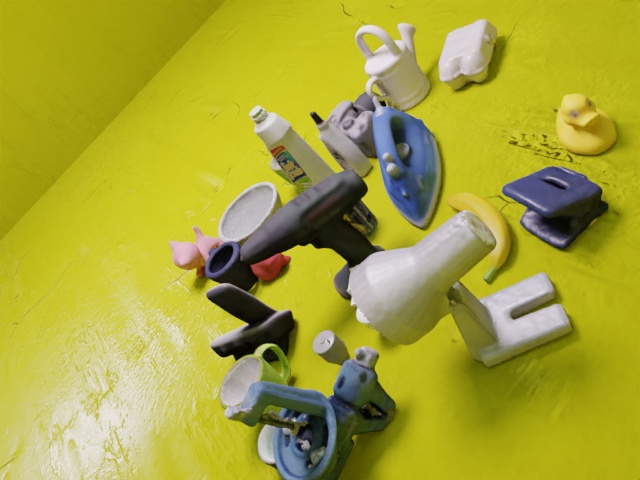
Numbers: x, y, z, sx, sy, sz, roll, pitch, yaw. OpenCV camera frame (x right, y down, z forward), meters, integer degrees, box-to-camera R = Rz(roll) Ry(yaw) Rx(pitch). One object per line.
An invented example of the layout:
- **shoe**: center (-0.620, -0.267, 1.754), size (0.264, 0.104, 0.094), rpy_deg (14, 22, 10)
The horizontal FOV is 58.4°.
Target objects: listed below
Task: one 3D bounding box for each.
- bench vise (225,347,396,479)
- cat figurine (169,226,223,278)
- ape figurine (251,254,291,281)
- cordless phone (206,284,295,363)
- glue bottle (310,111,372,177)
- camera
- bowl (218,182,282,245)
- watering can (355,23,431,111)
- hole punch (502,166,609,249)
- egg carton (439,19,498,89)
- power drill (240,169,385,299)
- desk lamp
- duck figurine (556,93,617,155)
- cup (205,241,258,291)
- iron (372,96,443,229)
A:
- **bench vise**: center (-0.016, 0.216, 0.751), size (0.121, 0.220, 0.207), rpy_deg (0, 55, 45)
- **cat figurine**: center (-0.288, 0.026, 1.306), size (0.067, 0.118, 0.128), rpy_deg (-16, 44, 34)
- **ape figurine**: center (-0.117, 0.032, 1.150), size (0.076, 0.092, 0.077), rpy_deg (-48, 35, -4)
- **cordless phone**: center (-0.147, 0.138, 0.993), size (0.147, 0.186, 0.094), rpy_deg (-26, 39, 24)
- **glue bottle**: center (0.033, -0.199, 1.164), size (0.037, 0.174, 0.077), rpy_deg (-53, 36, -12)
- **camera**: center (0.089, -0.261, 1.234), size (0.142, 0.101, 0.137), rpy_deg (20, 69, 52)
- **bowl**: center (-0.140, -0.043, 1.265), size (0.167, 0.075, 0.167), rpy_deg (-26, 39, 24)
- **watering can**: center (0.148, -0.381, 1.215), size (0.100, 0.195, 0.173), rpy_deg (-9, 48, 40)
- **hole punch**: center (0.326, -0.061, 0.801), size (0.101, 0.091, 0.108), rpy_deg (-44, 35, 1)
- **egg carton**: center (0.303, -0.380, 1.165), size (0.107, 0.070, 0.150), rpy_deg (-9, 48, 39)
- **power drill**: center (0.009, 0.003, 0.952), size (0.230, 0.209, 0.075), rpy_deg (-46, 35, -2)
- **desk lamp**: center (0.172, 0.065, 0.722), size (0.203, 0.214, 0.118), rpy_deg (-30, 38, 20)
- **duck figurine**: center (0.392, -0.186, 0.866), size (0.077, 0.086, 0.104), rpy_deg (-38, 36, 10)
- **cup**: center (-0.181, 0.060, 1.184), size (0.092, 0.095, 0.117), rpy_deg (-52, 36, -10)
- **iron**: center (0.142, -0.149, 1.031), size (0.118, 0.142, 0.258), rpy_deg (-27, 39, 23)
